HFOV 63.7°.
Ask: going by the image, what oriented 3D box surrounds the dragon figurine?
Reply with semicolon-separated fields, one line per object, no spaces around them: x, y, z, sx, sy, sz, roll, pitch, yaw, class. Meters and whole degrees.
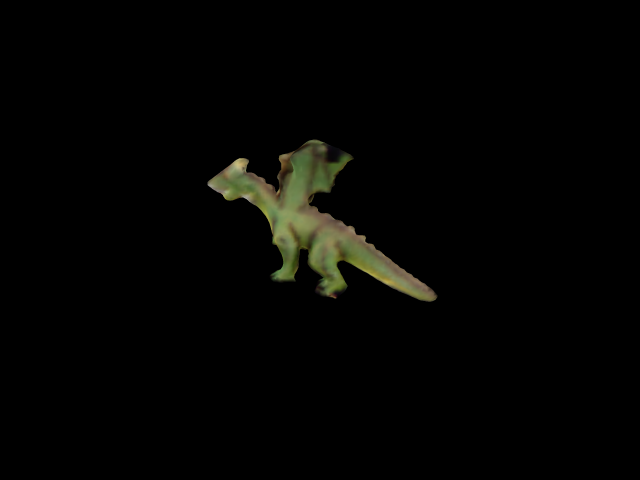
0.003;-0.043;0.850;0.411;0.237;0.124;12;33;18;dragon figurine
